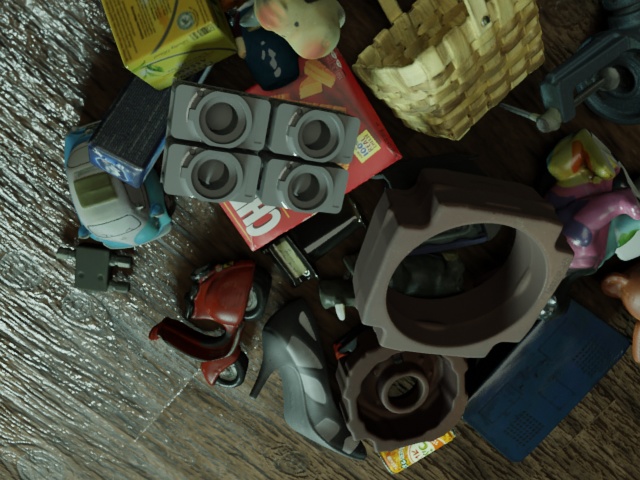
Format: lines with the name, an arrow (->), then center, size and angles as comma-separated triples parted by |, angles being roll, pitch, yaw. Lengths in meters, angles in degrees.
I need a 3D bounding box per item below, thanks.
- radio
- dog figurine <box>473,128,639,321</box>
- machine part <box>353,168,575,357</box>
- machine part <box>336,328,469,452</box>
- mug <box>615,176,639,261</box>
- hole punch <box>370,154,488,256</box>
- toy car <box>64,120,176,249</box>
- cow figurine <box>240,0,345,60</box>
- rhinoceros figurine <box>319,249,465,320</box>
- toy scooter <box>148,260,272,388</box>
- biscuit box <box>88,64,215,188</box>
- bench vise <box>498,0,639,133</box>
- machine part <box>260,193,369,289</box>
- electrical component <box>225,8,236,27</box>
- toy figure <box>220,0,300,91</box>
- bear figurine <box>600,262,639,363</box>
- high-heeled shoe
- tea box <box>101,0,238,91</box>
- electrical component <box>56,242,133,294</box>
radio -> 0.292, 0.178, 0.741 | 0.131, 0.073, 0.229 | 38, 97, -11
dog figurine -> 0.291, -0.008, 0.679 | 0.219, 0.192, 0.108 | -39, 144, 29
machine part -> 0.148, 0.029, 0.591 | 0.201, 0.087, 0.201 | 8, 123, -12
machine part -> 0.105, 0.185, 0.691 | 0.179, 0.056, 0.179 | -5, 110, -12
mug -> 0.424, -0.021, 0.704 | 0.109, 0.081, 0.107 | 36, 110, -27
hole punch -> 0.138, -0.047, 0.653 | 0.142, 0.116, 0.092 | -12, 119, 3
toy car -> -0.242, -0.061, 0.627 | 0.109, 0.103, 0.161 | -15, 106, -1
cow figurine -> -0.024, -0.267, 0.512 | 0.127, 0.085, 0.195 | -12, 84, -37
rhinoceros figurine -> 0.092, 0.050, 0.698 | 0.190, 0.073, 0.112 | -6, 115, -5
toy scooter -> -0.144, 0.100, 0.689 | 0.135, 0.075, 0.183 | 16, 106, -6
biscuit box -> -0.174, -0.158, 0.584 | 0.063, 0.059, 0.202 | 29, 70, -11
bench vise -> 0.330, -0.213, 0.612 | 0.240, 0.129, 0.223 | -36, 124, -14
machine part -> -0.001, -0.002, 0.693 | 0.139, 0.039, 0.084 | -38, 95, 7
electrical component -> -0.093, -0.313, 0.599 | 0.115, 0.058, 0.134 | -14, 104, 1
toy figure -> -0.070, -0.235, 0.560 | 0.058, 0.064, 0.154 | -17, 98, 37
bear figurine -> 0.464, 0.114, 0.700 | 0.120, 0.132, 0.195 | -29, 120, 19
high-heeled shoe -> 0.005, 0.195, 0.740 | 0.248, 0.086, 0.145 | 43, 67, -29
tea box -> -0.159, -0.247, 0.524 | 0.098, 0.068, 0.169 | -21, 83, 10
electrical component -> -0.290, 0.037, 0.688 | 0.094, 0.021, 0.063 | 9, 103, -7
